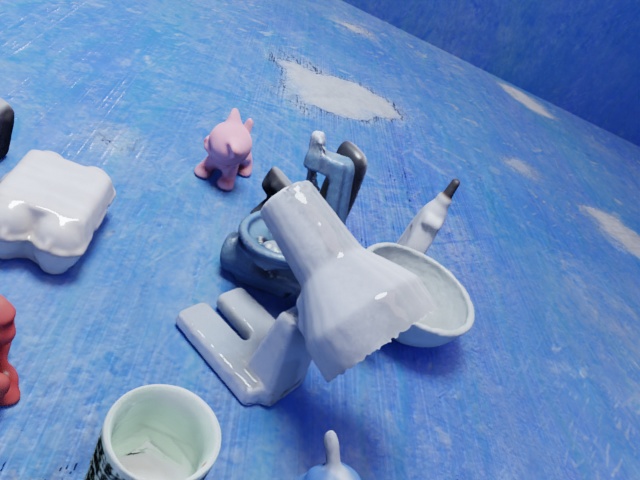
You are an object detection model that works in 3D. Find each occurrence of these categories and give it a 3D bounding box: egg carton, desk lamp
[{"bbox_3d":[-0.285,-0.034,0.609,0.107,0.069,0.150,20,33,-15],"label":"egg carton"},{"bbox_3d":[-0.018,0.064,0.546,0.203,0.213,0.118,42,34,20],"label":"desk lamp"}]

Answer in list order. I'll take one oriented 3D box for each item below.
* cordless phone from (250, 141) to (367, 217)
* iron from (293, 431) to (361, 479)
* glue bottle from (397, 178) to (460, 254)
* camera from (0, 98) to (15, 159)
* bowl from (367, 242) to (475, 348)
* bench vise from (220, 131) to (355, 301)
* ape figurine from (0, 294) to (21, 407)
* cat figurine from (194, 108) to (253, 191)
[{"bbox_3d":[-0.006,-0.070,0.772,0.094,0.185,0.147,-9,48,-45],"label":"cordless phone"},{"bbox_3d":[0.037,0.262,0.381,0.119,0.141,0.257,-4,45,-42],"label":"iron"},{"bbox_3d":[0.155,-0.019,0.839,0.037,0.173,0.078,27,32,-4],"label":"glue bottle"},{"bbox_3d":[-0.425,-0.135,0.609,0.143,0.100,0.137,24,32,-9],"label":"camera"},{"bbox_3d":[0.115,0.084,0.756,0.168,0.074,0.167,21,33,-14],"label":"bowl"},{"bbox_3d":[0.007,-0.004,0.657,0.207,0.219,0.121,24,32,-9],"label":"bench vise"},{"bbox_3d":[-0.263,0.079,0.446,0.076,0.092,0.077,20,33,-15],"label":"ape figurine"},{"bbox_3d":[-0.128,-0.139,0.835,0.067,0.117,0.128,29,32,0],"label":"cat figurine"}]
